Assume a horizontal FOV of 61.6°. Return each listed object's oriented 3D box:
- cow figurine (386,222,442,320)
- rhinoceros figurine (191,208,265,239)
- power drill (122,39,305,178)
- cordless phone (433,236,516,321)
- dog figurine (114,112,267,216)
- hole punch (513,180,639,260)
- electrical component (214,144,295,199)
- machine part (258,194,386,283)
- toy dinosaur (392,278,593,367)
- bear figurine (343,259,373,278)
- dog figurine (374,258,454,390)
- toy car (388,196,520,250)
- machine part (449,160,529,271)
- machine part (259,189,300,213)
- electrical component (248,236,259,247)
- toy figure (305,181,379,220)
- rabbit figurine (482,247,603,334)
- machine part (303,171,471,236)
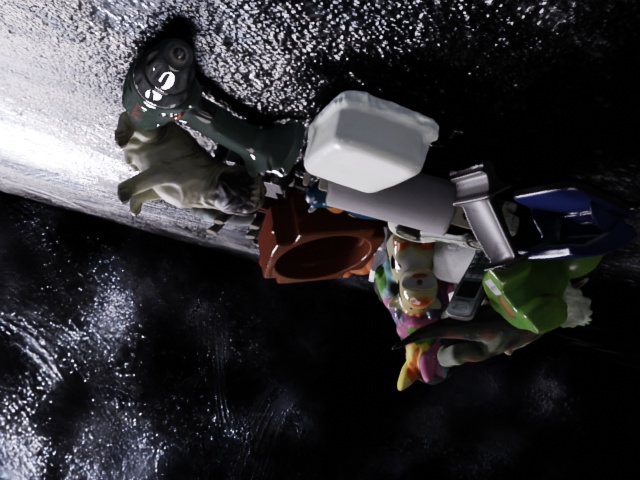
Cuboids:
[{"bbox_3d":[0.150,0.046,0.888,0.086,0.127,0.195,-3,27,1],"label":"cow figurine"},{"bbox_3d":[-0.195,-0.071,1.102,0.190,0.112,0.073,15,-24,-10],"label":"rhinoceros figurine"},{"bbox_3d":[-0.122,-0.141,0.615,0.207,0.086,0.232,17,-6,-34],"label":"power drill"},{"bbox_3d":[0.234,0.059,0.891,0.147,0.088,0.184,4,45,45],"label":"cordless phone"},{"bbox_3d":[-0.174,-0.114,0.746,0.191,0.172,0.121,-4,2,-8],"label":"dog figurine"},{"bbox_3d":[0.309,-0.011,0.663,0.116,0.092,0.142,15,-11,-20],"label":"hole punch"},{"bbox_3d":[-0.103,-0.112,0.835,0.115,0.058,0.134,13,-8,5],"label":"electrical component"},{"bbox_3d":[-0.002,-0.003,0.953,0.201,0.087,0.201,-4,-25,-18],"label":"machine part"},{"bbox_3d":[0.318,0.130,0.902,0.405,0.131,0.192,-9,-23,-43],"label":"toy dinosaur"},{"bbox_3d":[0.151,0.060,1.282,0.132,0.120,0.196,18,-6,-37],"label":"bear figurine"},{"bbox_3d":[0.168,0.156,0.975,0.191,0.219,0.108,33,-41,-20],"label":"dog figurine"},{"bbox_3d":[0.191,-0.029,0.787,0.202,0.073,0.056,8,-15,40],"label":"toy car"},{"bbox_3d":[0.206,-0.027,0.655,0.039,0.138,0.084,-28,9,-28],"label":"machine part"},{"bbox_3d":[-0.119,-0.084,0.993,0.179,0.056,0.179,17,-1,0],"label":"machine part"},{"bbox_3d":[-0.100,0.007,1.234,0.075,0.047,0.119,8,-11,39],"label":"electrical component"},{"bbox_3d":[0.041,-0.064,0.828,0.154,0.064,0.058,10,21,-34],"label":"toy figure"},{"bbox_3d":[0.335,0.054,0.777,0.170,0.121,0.159,-34,-21,-2],"label":"rabbit figurine"},{"bbox_3d":[0.097,-0.063,0.730,0.243,0.079,0.079,16,1,5],"label":"machine part"}]
